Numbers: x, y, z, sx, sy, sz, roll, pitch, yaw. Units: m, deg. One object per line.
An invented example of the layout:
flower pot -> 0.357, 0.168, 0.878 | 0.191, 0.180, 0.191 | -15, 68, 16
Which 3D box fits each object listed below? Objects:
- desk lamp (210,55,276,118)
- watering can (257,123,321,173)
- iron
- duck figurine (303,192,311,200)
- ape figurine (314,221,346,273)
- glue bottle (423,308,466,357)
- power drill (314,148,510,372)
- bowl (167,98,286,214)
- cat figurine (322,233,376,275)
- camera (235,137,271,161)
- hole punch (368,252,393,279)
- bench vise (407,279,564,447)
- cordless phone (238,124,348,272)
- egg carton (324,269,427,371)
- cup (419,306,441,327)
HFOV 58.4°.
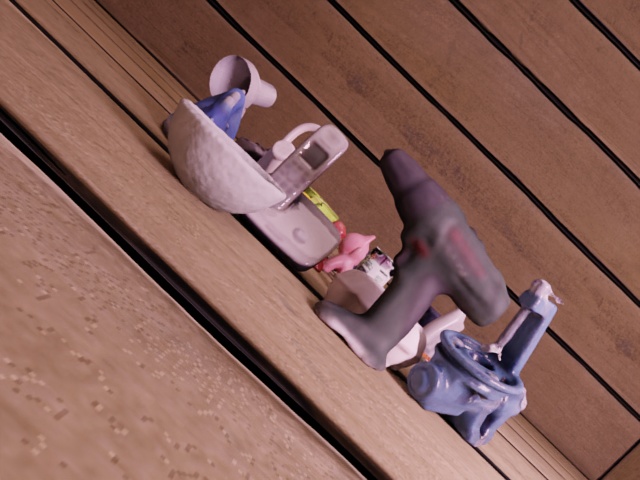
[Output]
desk lamp -> -0.209, -0.325, 1.402 | 0.117, 0.213, 0.204 | 45, 3, 20
watering can -> -0.057, -0.136, 1.070 | 0.101, 0.194, 0.172 | 44, 3, -10
iron -> -0.172, -0.201, 0.948 | 0.119, 0.141, 0.258 | 43, 3, -15
duck figurine -> -0.051, -0.046, 0.972 | 0.078, 0.086, 0.104 | 43, 3, -15
ape figurine -> 0.009, 0.004, 1.030 | 0.076, 0.092, 0.078 | 46, 4, 23
glue bottle -> 0.265, 0.182, 1.197 | 0.078, 0.173, 0.037 | 42, 4, -34
power drill -> 0.097, 0.037, 0.673 | 0.229, 0.208, 0.076 | 44, 3, 3
bowl -> -0.123, -0.085, 0.682 | 0.167, 0.074, 0.167 | 44, 3, -3
cat figurine -> 0.060, 0.027, 1.130 | 0.067, 0.117, 0.128 | 44, 3, -3
camera -> -0.120, -0.146, 1.243 | 0.136, 0.100, 0.144 | 47, 4, 41
hole punch -> 0.106, 0.069, 1.384 | 0.109, 0.091, 0.101 | 43, 4, -26
bench vise -> 0.233, 0.154, 0.759 | 0.121, 0.219, 0.208 | 46, 4, 33
cordless phone -> -0.010, -0.061, 0.800 | 0.147, 0.185, 0.094 | 44, 3, 1
egg carton -> 0.076, 0.106, 0.769 | 0.150, 0.069, 0.107 | 46, 4, 26
cup -> 0.234, 0.196, 1.324 | 0.091, 0.095, 0.118 | 47, 4, 35
